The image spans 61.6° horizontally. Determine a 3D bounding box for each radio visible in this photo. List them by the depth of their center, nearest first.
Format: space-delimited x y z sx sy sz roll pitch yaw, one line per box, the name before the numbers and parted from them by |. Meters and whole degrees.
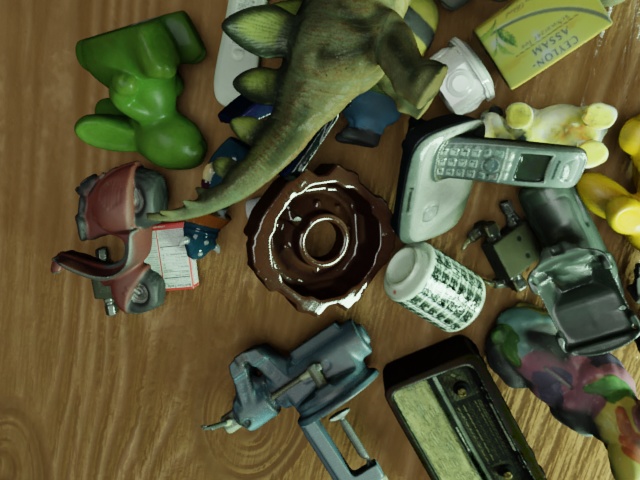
radio | 0.188 0.247 0.700 0.131 0.073 0.229 -28 100 9

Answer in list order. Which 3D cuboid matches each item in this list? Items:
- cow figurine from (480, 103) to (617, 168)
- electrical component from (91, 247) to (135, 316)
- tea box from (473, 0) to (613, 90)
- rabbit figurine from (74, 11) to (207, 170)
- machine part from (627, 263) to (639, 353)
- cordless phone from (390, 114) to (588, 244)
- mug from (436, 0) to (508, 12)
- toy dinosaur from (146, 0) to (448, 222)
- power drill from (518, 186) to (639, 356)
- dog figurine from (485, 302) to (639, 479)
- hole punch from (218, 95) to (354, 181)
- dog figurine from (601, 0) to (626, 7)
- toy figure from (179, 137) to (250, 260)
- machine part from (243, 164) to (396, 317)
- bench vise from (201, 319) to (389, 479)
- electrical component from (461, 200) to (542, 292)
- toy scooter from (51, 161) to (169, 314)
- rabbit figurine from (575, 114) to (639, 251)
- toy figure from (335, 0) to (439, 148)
cow figurine | 0.238 -0.123 0.613 0.168 0.098 0.068 5 107 21
electrical component | -0.265 0.054 0.705 0.063 0.021 0.094 -5 102 4
tea box | 0.212 -0.212 0.537 0.098 0.170 0.068 -32 100 26
rabbit figurine | -0.199 -0.151 0.612 0.159 0.121 0.170 -13 117 9
machine part | 0.407 0.078 0.647 0.084 0.039 0.138 -17 122 -8
cordless phone | 0.175 -0.059 0.581 0.184 0.089 0.146 8 131 7
mug | 0.169 -0.296 0.576 0.109 0.081 0.107 44 111 2
toy dinosaur | 0.026 -0.188 0.484 0.199 0.105 0.471 30 81 6
power drill | 0.291 0.044 0.584 0.086 0.207 0.232 -25 95 34
dog figurine | 0.298 0.171 0.604 0.191 0.219 0.108 34 99 -6
hole punch | -0.041 -0.139 0.575 0.092 0.142 0.116 37 90 -23
dog figurine | 0.321 -0.307 0.507 0.121 0.190 0.172 18 105 -1
toy figure | -0.126 -0.048 0.656 0.064 0.058 0.154 26 102 -19
machine part | -0.001 -0.002 0.628 0.179 0.056 0.179 -5 103 -23
bench vise | -0.004 0.223 0.672 0.224 0.129 0.240 -33 82 -7
electrical component | 0.225 0.013 0.662 0.078 0.045 0.102 -40 102 -18
toy scooter | -0.253 -0.004 0.636 0.135 0.075 0.183 4 99 3
rabbit figurine | 0.386 -0.053 0.602 0.162 0.122 0.173 -11 124 -5
toy figure | 0.071 -0.192 0.601 0.089 0.082 0.180 10 97 -35
